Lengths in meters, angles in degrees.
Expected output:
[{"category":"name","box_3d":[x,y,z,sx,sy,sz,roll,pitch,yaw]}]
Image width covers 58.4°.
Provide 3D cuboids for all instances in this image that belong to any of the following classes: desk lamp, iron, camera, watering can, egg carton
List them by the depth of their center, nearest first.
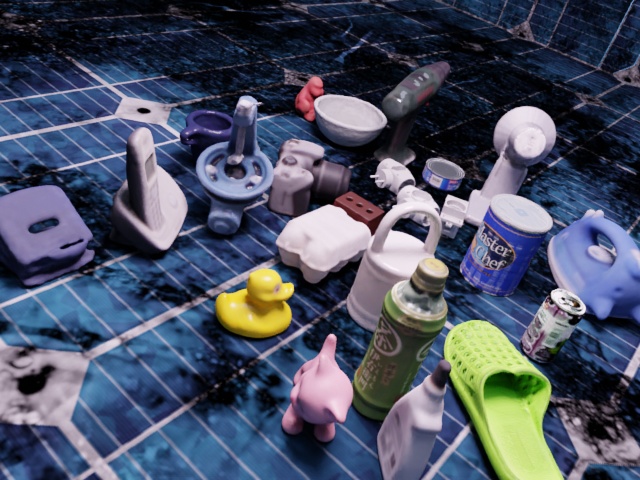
[{"category":"watering can","box_3d":[0.113,0.036,0.793,0.101,0.194,0.172,-13,44,-35]},{"category":"egg carton","box_3d":[0.008,0.003,0.904,0.107,0.069,0.151,36,39,25]},{"category":"iron","box_3d":[0.489,0.025,1.005,0.119,0.141,0.258,8,36,-12]},{"category":"camera","box_3d":[-0.014,-0.114,1.027,0.137,0.101,0.143,15,35,-2]},{"category":"desk lamp","box_3d":[0.383,-0.144,1.131,0.118,0.213,0.203,22,35,8]}]

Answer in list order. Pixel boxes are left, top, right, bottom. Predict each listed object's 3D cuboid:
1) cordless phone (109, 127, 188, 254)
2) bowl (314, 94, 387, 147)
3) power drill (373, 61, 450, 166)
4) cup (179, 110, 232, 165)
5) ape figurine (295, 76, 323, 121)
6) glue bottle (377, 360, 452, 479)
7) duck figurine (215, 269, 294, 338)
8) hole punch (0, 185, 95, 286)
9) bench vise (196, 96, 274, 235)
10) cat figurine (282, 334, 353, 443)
[{"category":"cordless phone","box_3d":[-0.242,-0.088,0.827,0.094,0.185,0.147,12,35,-6]},{"category":"bowl","box_3d":[0.060,-0.255,1.273,0.167,0.075,0.167,11,35,-8]},{"category":"power drill","box_3d":[0.193,-0.269,1.229,0.075,0.208,0.230,30,37,19]},{"category":"cup","box_3d":[-0.209,-0.171,1.033,0.091,0.095,0.118,31,38,20]},{"category":"ape figurine","box_3d":[-0.019,-0.335,1.335,0.078,0.092,0.076,-11,43,-33]},{"category":"glue bottle","box_3d":[0.103,0.188,0.600,0.037,0.173,0.078,9,36,-10]},{"category":"duck figurine","box_3d":[-0.083,0.075,0.754,0.105,0.086,0.077,5,37,-15]},{"category":"hole punch","box_3d":[-0.364,-0.009,0.753,0.101,0.091,0.109,33,38,23]},{"category":"bench vise","box_3d":[-0.138,-0.146,0.918,0.122,0.220,0.207,2,38,-20]},{"category":"cat figurine","box_3d":[0.003,0.163,0.642,0.067,0.118,0.128,15,35,-1]}]
